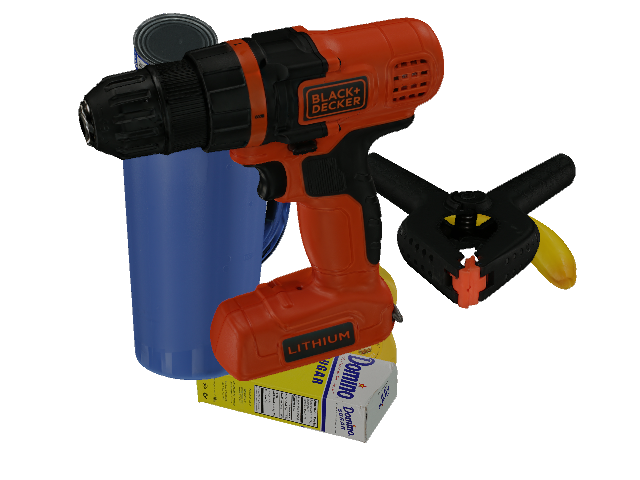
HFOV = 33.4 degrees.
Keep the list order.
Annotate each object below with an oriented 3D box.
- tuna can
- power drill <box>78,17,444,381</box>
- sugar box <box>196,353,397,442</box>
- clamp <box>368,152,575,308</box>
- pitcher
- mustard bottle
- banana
[{"bbox_3d":[-0.148,-0.192,1.093,0.086,0.086,0.034,0,-39,-8],"label":"tuna can"},{"bbox_3d":[-0.025,-0.017,0.556,0.184,0.188,0.057,-13,37,-18],"label":"power drill"},{"bbox_3d":[-0.022,0.136,1.030,0.176,0.048,0.093,7,24,21],"label":"sugar box"},{"bbox_3d":[0.093,-0.017,0.751,0.165,0.036,0.209,3,27,13],"label":"clamp"},{"bbox_3d":[-0.101,-0.008,0.946,0.149,0.243,0.145,3,16,1],"label":"pitcher"},{"bbox_3d":[0.056,0.088,1.443,0.096,0.192,0.058,-3,21,-7],"label":"mustard bottle"},{"bbox_3d":[0.183,-0.001,1.037,0.069,0.037,0.198,-39,38,-23],"label":"banana"}]
